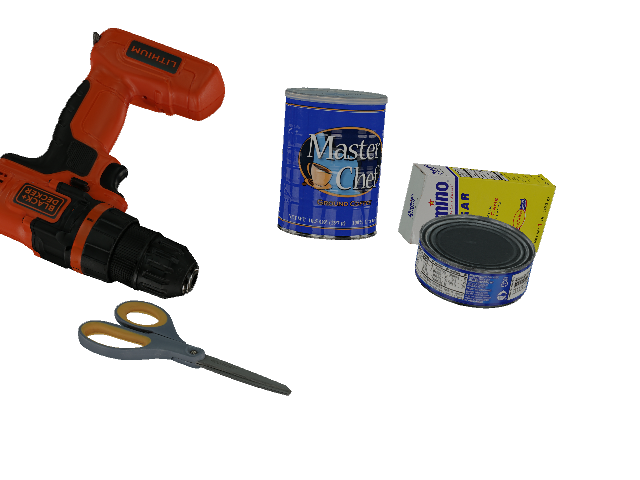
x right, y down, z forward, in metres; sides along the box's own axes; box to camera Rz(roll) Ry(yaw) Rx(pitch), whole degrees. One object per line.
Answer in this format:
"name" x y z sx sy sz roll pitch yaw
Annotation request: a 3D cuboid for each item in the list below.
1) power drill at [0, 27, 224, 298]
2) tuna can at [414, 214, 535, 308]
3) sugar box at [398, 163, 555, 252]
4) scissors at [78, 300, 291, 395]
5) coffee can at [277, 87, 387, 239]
"power drill" -0.143 -0.059 0.778 0.184 0.187 0.057 23 -30 8
"tuna can" 0.113 0.015 0.789 0.086 0.034 0.086 5 28 -3
"sugar box" 0.190 -0.038 1.298 0.176 0.093 0.048 2 24 -20
"scissors" -0.118 0.094 0.970 0.202 0.016 0.096 10 28 5
"coffee can" 0.011 -0.079 1.078 0.103 0.140 0.103 4 12 -1
